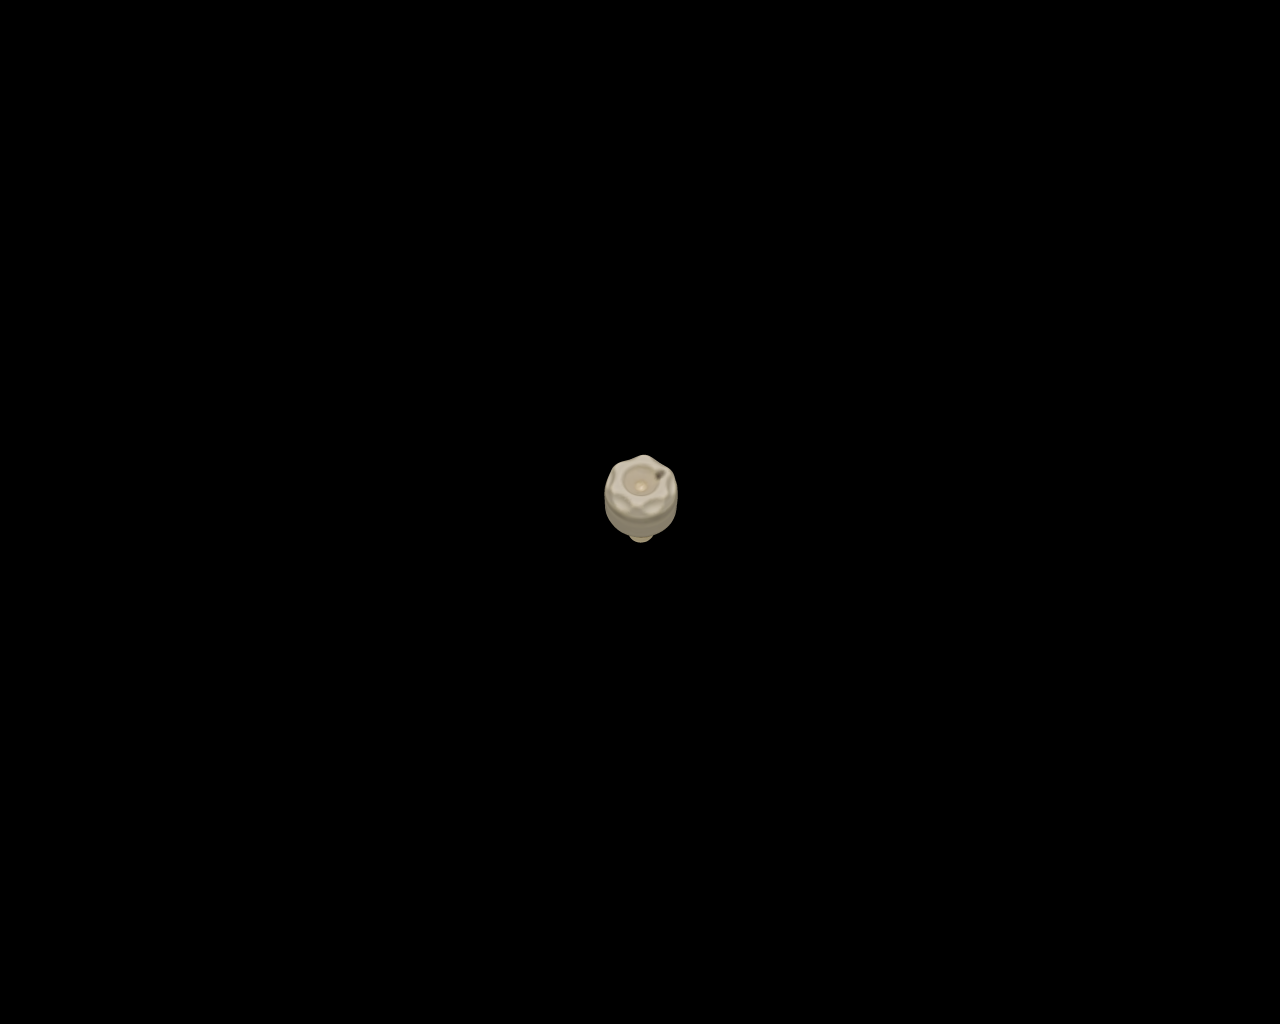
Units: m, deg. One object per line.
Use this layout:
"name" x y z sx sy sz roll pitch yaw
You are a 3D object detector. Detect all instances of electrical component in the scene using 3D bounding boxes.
"electrical component" 0.001 -0.003 0.650 0.043 0.043 0.062 0 -33 0
